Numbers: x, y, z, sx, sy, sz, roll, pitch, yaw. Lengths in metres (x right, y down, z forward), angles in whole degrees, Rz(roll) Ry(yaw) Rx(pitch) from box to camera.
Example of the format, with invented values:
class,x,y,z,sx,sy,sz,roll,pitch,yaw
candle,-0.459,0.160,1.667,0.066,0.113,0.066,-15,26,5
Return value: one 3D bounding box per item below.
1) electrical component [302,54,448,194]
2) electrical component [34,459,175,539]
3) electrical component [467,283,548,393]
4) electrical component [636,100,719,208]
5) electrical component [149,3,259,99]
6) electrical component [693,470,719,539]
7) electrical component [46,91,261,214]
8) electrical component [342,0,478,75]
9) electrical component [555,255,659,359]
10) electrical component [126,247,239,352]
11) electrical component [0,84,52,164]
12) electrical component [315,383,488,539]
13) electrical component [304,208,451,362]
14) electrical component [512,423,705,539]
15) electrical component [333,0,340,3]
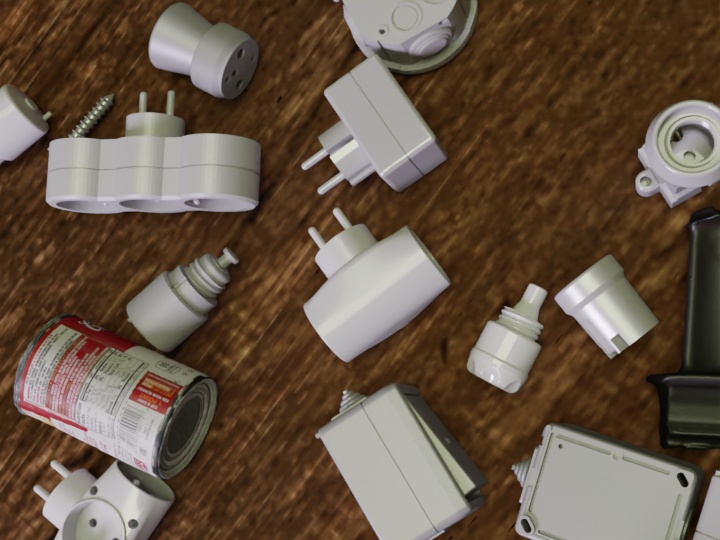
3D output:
class,x,y,z,sx,sy,sz,roll,pitch,yaw
electrical component,0.001,-0.076,0.643,0.077,0.047,0.065,-35,75,7
electrical component,-0.166,0.148,0.656,0.079,0.044,0.077,35,92,16
electrical component,0.088,0.037,0.612,0.035,0.035,0.061,27,87,16
electrical component,0.182,-0.066,0.591,0.066,0.055,0.048,-31,76,9
electrical component,-0.098,-0.138,0.679,0.055,0.045,0.045,28,90,16
electrical component,0.215,0.144,0.537,0.062,0.096,0.061,15,85,45
electrical component,-0.129,-0.076,0.674,0.138,0.052,0.073,0,82,14
electrical component,0.028,-0.163,0.647,0.080,0.051,0.080,-2,82,14
electrical component,0.138,0.021,0.599,0.040,0.040,0.046,-39,80,6
electrical component,-0.107,0.016,0.662,0.078,0.040,0.040,-41,75,6
electrical component,-0.244,-0.088,0.712,0.078,0.040,0.040,-38,75,7
electrical component,0.024,0.104,0.605,0.061,0.062,0.096,-34,75,8
electrical component,0.000,0.000,0.634,0.077,0.044,0.079,-38,75,7
electrical component,0.130,0.121,0.579,0.096,0.061,0.061,16,89,24
electrical component,-0.027,-0.204,0.660,0.044,0.077,0.079,-21,116,-8
